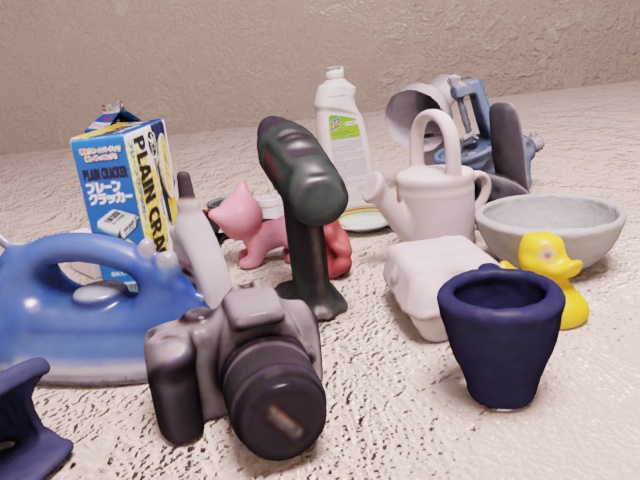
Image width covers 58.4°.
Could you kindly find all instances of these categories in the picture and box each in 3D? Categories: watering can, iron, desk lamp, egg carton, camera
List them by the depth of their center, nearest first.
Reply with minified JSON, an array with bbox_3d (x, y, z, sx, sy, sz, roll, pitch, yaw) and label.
[{"bbox_3d":[-0.059,0.098,0.435,0.143,0.101,0.136,-11,18,-14],"label":"camera"},{"bbox_3d":[-0.206,0.053,0.557,0.257,0.141,0.119,-2,18,13],"label":"iron"},{"bbox_3d":[0.125,0.045,0.593,0.107,0.069,0.150,-8,18,-6],"label":"egg carton"},{"bbox_3d":[0.141,-0.066,0.729,0.173,0.194,0.100,-21,23,-39],"label":"watering can"},{"bbox_3d":[0.218,-0.202,1.096,0.117,0.214,0.204,6,21,33],"label":"desk lamp"}]

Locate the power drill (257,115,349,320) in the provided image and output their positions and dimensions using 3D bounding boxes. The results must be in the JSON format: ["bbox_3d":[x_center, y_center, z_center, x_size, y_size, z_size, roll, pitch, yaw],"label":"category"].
[{"bbox_3d":[-0.025,-0.026,0.634,0.076,0.208,0.229,-11,18,-14],"label":"power drill"}]

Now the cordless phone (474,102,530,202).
[{"bbox_3d":[0.257,-0.116,0.859,0.094,0.185,0.147,-14,19,-22],"label":"cordless phone"}]

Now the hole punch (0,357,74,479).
[{"bbox_3d":[-0.249,0.136,0.397,0.100,0.091,0.109,1,19,21],"label":"hole punch"}]

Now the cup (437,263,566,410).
[{"bbox_3d":[0.139,0.075,0.452,0.091,0.095,0.118,-3,18,8],"label":"cup"}]

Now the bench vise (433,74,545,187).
[{"bbox_3d":[0.284,-0.183,1.004,0.208,0.220,0.121,-16,20,-28],"label":"bench vise"}]

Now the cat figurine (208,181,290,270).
[{"bbox_3d":[-0.088,-0.025,0.800,0.128,0.118,0.067,-9,18,-9],"label":"cat figurine"}]

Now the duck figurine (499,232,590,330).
[{"bbox_3d":[0.217,0.032,0.573,0.078,0.086,0.104,-16,20,-28],"label":"duck figurine"}]

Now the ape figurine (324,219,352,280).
[{"bbox_3d":[0.007,0.003,0.726,0.077,0.092,0.076,9,23,39],"label":"ape figurine"}]

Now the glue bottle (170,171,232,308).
[{"bbox_3d":[-0.132,0.011,0.611,0.077,0.173,0.037,11,25,43],"label":"glue bottle"}]

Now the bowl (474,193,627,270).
[{"bbox_3d":[0.269,-0.001,0.680,0.167,0.075,0.167,-5,18,2],"label":"bowl"}]
